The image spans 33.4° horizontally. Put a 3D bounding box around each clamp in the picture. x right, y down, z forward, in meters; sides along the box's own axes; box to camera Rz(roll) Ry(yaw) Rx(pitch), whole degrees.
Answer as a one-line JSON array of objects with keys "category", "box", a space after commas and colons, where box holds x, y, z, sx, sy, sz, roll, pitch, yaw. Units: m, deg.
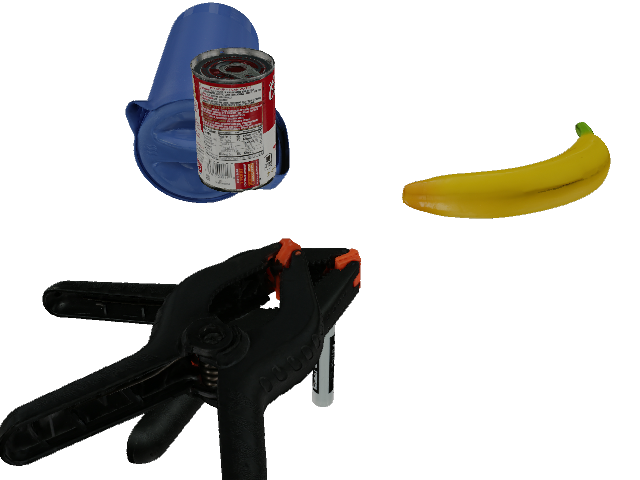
[{"category": "clamp", "box": [-0.071, 0.047, 0.705, 0.209, 0.036, 0.165, -25, 46, -27]}, {"category": "clamp", "box": [-0.041, 0.062, 0.469, 0.120, 0.039, 0.171, 28, 48, 21]}]

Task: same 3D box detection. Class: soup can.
[{"category": "soup can", "box": [-0.070, -0.098, 0.878, 0.068, 0.102, 0.068, 0, 32, 0]}]

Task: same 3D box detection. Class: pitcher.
[{"category": "pitcher", "box": [-0.118, -0.159, 1.194, 0.145, 0.149, 0.243, -11, 39, 9]}]

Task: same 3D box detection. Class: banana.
[{"category": "banana", "box": [0.156, -0.045, 0.806, 0.197, 0.037, 0.070, -18, 28, -31]}]

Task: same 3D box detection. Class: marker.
[{"category": "marker", "box": [0.003, 0.091, 0.901, 0.020, 0.121, 0.020, 1, 36, -1]}]
